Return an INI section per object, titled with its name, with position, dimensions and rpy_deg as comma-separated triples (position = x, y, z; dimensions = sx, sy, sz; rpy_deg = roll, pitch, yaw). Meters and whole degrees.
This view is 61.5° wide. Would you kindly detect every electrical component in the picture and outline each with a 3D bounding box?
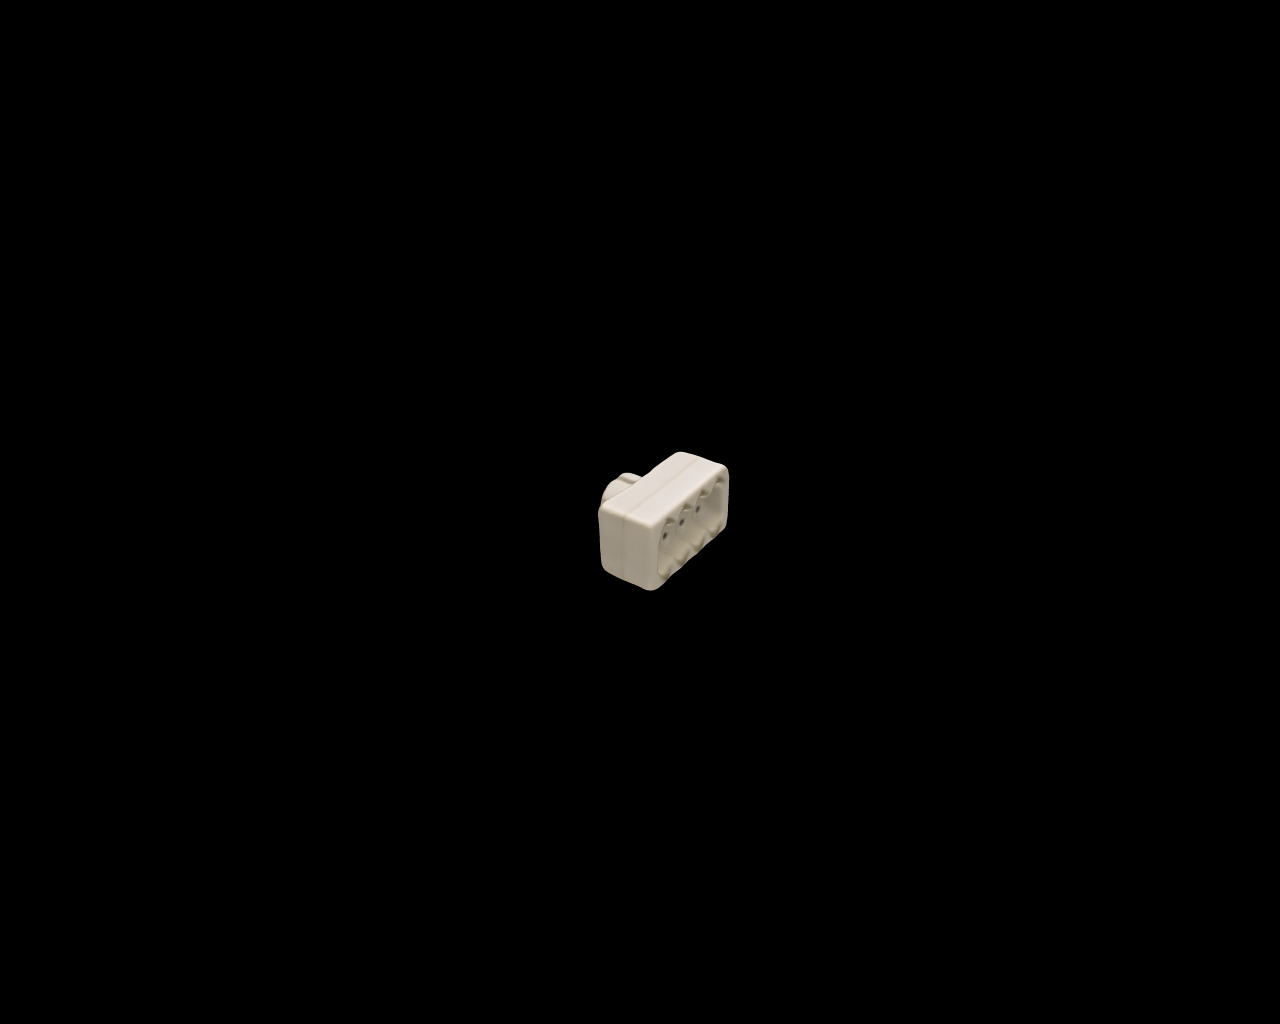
[electrical component]
position = 0.001, -0.003, 0.650
dimensions = 0.076, 0.047, 0.083
rpy_deg = 22, 40, 30
